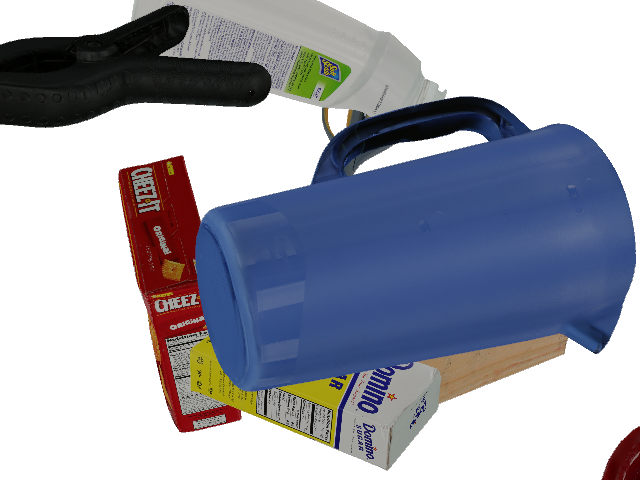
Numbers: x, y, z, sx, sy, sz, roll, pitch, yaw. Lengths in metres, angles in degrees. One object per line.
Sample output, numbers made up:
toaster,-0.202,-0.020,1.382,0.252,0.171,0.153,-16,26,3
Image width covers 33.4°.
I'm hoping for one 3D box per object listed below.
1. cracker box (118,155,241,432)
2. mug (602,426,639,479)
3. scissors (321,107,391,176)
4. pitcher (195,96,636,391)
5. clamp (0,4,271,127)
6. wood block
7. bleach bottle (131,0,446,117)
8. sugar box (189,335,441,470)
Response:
cracker box,-0.134,0.055,1.013,0.072,0.164,0.214,-13,-43,-9
mug,0.148,0.119,0.355,0.117,0.081,0.093,5,37,8
scissors,0.040,-0.067,1.057,0.096,0.202,0.016,-1,-12,4
pitcher,0.050,0.004,0.648,0.242,0.145,0.149,-11,20,-18
clamp,-0.126,-0.101,0.609,0.171,0.039,0.120,-8,28,-22
wood block,0.120,0.076,0.963,0.205,0.090,0.091,-16,37,-26
bleach bottle,-0.023,-0.151,0.850,0.251,0.068,0.103,22,-30,-3
sugar box,-0.004,0.108,0.826,0.176,0.048,0.093,15,29,25
